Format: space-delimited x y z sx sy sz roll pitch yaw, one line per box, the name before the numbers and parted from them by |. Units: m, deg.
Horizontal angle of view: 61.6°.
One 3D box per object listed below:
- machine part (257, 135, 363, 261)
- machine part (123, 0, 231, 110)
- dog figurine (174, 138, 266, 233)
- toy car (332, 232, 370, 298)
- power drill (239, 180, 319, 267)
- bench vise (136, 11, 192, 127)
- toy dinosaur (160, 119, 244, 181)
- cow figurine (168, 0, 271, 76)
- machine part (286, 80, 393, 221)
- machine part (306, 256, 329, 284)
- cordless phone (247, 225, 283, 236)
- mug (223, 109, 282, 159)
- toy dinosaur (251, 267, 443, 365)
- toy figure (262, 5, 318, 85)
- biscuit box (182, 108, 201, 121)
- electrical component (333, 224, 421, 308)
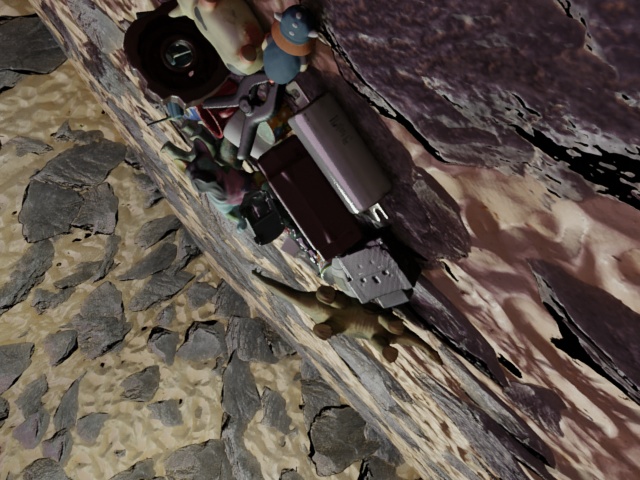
machine part | -0.016 -0.076 0.903 0.201 0.087 0.201 56 -176 -12
machine part | -0.241 -0.314 0.923 0.179 0.179 0.056 52 167 -8
dog figurine | -0.215 -0.137 1.205 0.219 0.108 0.192 44 -154 -22
toy car | 0.077 0.057 1.025 0.161 0.103 0.109 56 162 -26
power drill | -0.067 -0.035 1.119 0.232 0.086 0.207 60 -155 9
bench vise | -0.307 -0.343 1.080 0.224 0.129 0.240 45 148 43
toy dinosaur | -0.255 -0.208 1.314 0.192 0.131 0.405 39 164 -31
cow figurine | -0.152 -0.333 0.799 0.195 0.085 0.127 51 158 -8
machine part | 0.030 -0.126 0.779 0.243 0.079 0.079 55 163 -14
machine part | -0.009 0.060 1.386 0.139 0.039 0.084 50 170 -6
cordless phone | -0.125 -0.077 1.347 0.146 0.089 0.184 54 153 -12
mug | -0.120 -0.193 1.036 0.107 0.081 0.109 42 174 3
toy dinosaur | 0.042 0.153 1.142 0.472 0.105 0.198 24 -178 12
toy figure | -0.040 -0.258 0.699 0.154 0.064 0.058 143 125 -70
biscuit box | -0.271 -0.308 1.204 0.203 0.063 0.059 25 152 57
electrical component | 0.105 0.052 0.928 0.115 0.058 0.134 -25 107 39
